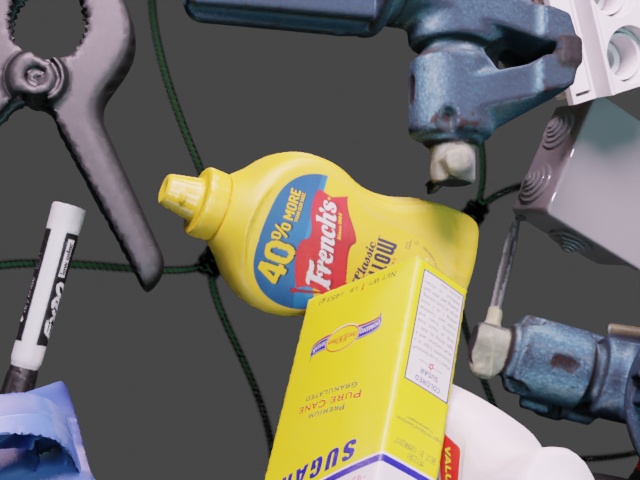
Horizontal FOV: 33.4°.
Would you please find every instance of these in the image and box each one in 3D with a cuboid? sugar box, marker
[{"bbox_3d":[0.017,0.101,0.542,0.048,0.094,0.176,36,51,-26],"label":"sugar box"},{"bbox_3d":[-0.155,0.039,0.591,0.020,0.020,0.121,17,84,-22],"label":"marker"}]

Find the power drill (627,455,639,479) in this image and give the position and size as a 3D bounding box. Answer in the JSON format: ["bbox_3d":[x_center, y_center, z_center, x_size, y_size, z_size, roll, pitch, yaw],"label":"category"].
[{"bbox_3d":[0.239,0.233,0.735,0.184,0.057,0.187,37,77,-18],"label":"power drill"}]

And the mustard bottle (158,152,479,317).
[{"bbox_3d":[-0.004,0.001,0.632,0.191,0.058,0.096,20,93,-21],"label":"mustard bottle"}]

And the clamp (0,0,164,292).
[{"bbox_3d":[-0.162,-0.080,0.573,0.164,0.036,0.210,3,82,-13],"label":"clamp"}]

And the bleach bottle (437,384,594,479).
[{"bbox_3d":[0.069,0.119,0.559,0.068,0.251,0.102,17,83,-22],"label":"bleach bottle"}]

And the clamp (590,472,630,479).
[{"bbox_3d":[0.214,0.169,0.641,0.171,0.120,0.039,6,86,-3],"label":"clamp"}]

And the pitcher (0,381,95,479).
[{"bbox_3d":[-0.223,0.150,0.501,0.242,0.145,0.149,-11,98,-19],"label":"pitcher"}]
